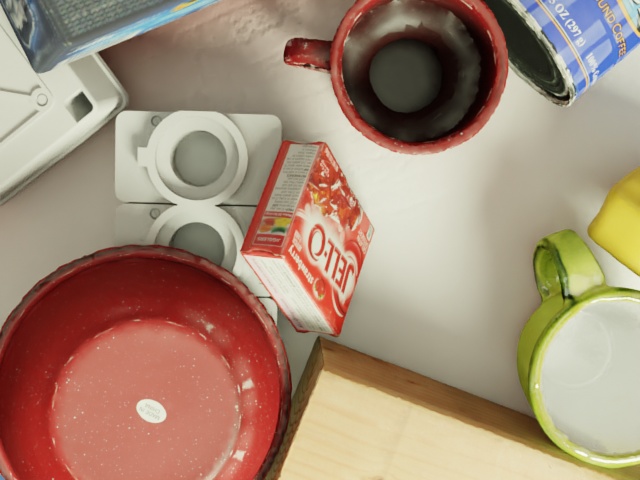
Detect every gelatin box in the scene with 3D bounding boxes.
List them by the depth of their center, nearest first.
[{"bbox_3d":[-0.004,0.001,0.582,0.030,0.089,0.073,5,59,27],"label":"gelatin box"}]

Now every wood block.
[{"bbox_3d":[0.080,0.138,0.605,0.206,0.090,0.091,21,94,-3],"label":"wood block"}]

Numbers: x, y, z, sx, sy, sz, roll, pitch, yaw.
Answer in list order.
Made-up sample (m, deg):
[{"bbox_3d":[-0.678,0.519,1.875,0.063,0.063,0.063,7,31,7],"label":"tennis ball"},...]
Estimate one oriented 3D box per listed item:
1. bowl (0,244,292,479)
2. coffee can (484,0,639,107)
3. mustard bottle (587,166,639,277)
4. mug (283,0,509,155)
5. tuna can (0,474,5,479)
[{"bbox_3d":[-0.089,0.083,0.537,0.162,0.055,0.162,0,91,-12],"label":"bowl"},{"bbox_3d":[0.155,-0.156,0.577,0.140,0.103,0.103,-40,95,2],"label":"coffee can"},{"bbox_3d":[0.240,0.031,0.561,0.192,0.096,0.058,42,126,27],"label":"mustard bottle"},{"bbox_3d":[0.038,-0.095,0.589,0.117,0.081,0.093,5,94,-3],"label":"mug"},{"bbox_3d":[-0.146,0.113,0.598,0.086,0.086,0.034,-3,93,-2],"label":"tuna can"}]
